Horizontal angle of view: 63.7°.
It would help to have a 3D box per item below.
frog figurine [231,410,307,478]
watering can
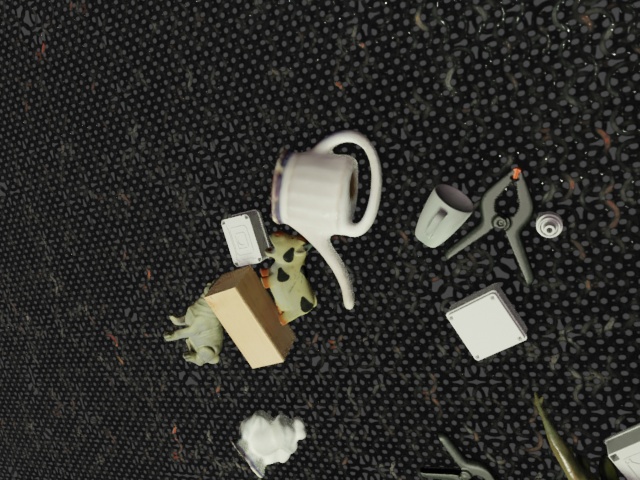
[{"bbox_3d":[-0.114,0.468,1.242,0.160,0.121,0.138,-36,78,-9],"label":"frog figurine"},{"bbox_3d":[0.003,-0.051,1.022,0.225,0.104,0.348,9,88,20],"label":"watering can"}]
